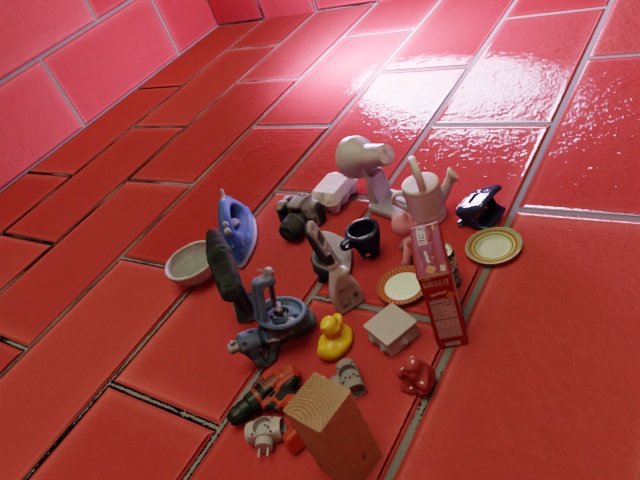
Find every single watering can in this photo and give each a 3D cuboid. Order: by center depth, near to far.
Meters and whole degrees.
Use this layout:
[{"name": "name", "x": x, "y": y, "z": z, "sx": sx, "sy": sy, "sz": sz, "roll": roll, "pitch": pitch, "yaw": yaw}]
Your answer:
[{"name": "watering can", "x": 0.272, "y": -0.139, "z": 1.500, "sx": 0.173, "sy": 0.194, "sz": 0.100, "roll": -29, "pitch": 37, "yaw": -8}]

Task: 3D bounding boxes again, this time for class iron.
[{"name": "iron", "x": -0.263, "y": -0.041, "z": 1.708, "sx": 0.118, "sy": 0.142, "sz": 0.258, "roll": -21, "pitch": 36, "yaw": 3}]

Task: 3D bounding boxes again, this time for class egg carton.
[{"name": "egg carton", "x": 0.044, "y": -0.146, "z": 1.736, "sx": 0.107, "sy": 0.070, "sz": 0.150, "roll": 10, "pitch": 47, "yaw": 36}]

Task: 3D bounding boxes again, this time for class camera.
[{"name": "camera", "x": -0.077, "y": -0.069, "z": 1.678, "sx": 0.142, "sy": 0.101, "sz": 0.137, "roll": 8, "pitch": 47, "yaw": 35}]

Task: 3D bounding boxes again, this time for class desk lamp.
[{"name": "desk lamp", "x": 0.157, "y": -0.185, "z": 1.603, "sx": 0.118, "sy": 0.214, "sz": 0.202, "roll": -41, "pitch": 40, "yaw": -23}]

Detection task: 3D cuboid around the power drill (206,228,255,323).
[{"name": "power drill", "x": -0.223, "y": 0.101, "z": 1.453, "sx": 0.075, "sy": 0.209, "sz": 0.229, "roll": -26, "pitch": 36, "yaw": -3}]

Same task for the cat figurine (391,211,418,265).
[{"name": "cat figurine", "x": 0.218, "y": -0.015, "z": 1.439, "sx": 0.067, "sy": 0.118, "sz": 0.127, "roll": -17, "pitch": 37, "yaw": 9}]

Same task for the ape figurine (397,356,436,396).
[{"name": "ape figurine", "x": 0.188, "y": 0.263, "z": 1.129, "sx": 0.076, "sy": 0.092, "sz": 0.077, "roll": -27, "pitch": 37, "yaw": -5}]

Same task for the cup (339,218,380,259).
[{"name": "cup", "x": 0.110, "y": 0.011, "z": 1.483, "sx": 0.118, "sy": 0.095, "sz": 0.091, "roll": -35, "pitch": 38, "yaw": -15}]

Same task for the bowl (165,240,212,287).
[{"name": "bowl", "x": -0.360, "y": 0.081, "z": 1.664, "sx": 0.167, "sy": 0.075, "sz": 0.167, "roll": -14, "pitch": 37, "yaw": 12}]

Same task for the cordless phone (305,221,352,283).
[{"name": "cordless phone", "x": 0.013, "y": 0.005, "z": 1.466, "sx": 0.094, "sy": 0.185, "sz": 0.147, "roll": -13, "pitch": 38, "yaw": 14}]

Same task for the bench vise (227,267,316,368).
[{"name": "bench vise", "x": -0.119, "y": 0.178, "z": 1.292, "sx": 0.121, "sy": 0.220, "sz": 0.208, "roll": 17, "pitch": 52, "yaw": 42}]

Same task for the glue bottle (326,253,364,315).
[{"name": "glue bottle", "x": 0.047, "y": 0.096, "z": 1.345, "sx": 0.078, "sy": 0.173, "sz": 0.037, "roll": -31, "pitch": 37, "yaw": -10}]

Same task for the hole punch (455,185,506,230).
[{"name": "hole punch", "x": 0.402, "y": -0.089, "z": 1.455, "sx": 0.100, "sy": 0.091, "sz": 0.109, "roll": 20, "pitch": 54, "yaw": 43}]

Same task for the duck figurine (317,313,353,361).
[{"name": "duck figurine", "x": 0.025, "y": 0.212, "z": 1.285, "sx": 0.077, "sy": 0.086, "sz": 0.105, "roll": 10, "pitch": 48, "yaw": 36}]
